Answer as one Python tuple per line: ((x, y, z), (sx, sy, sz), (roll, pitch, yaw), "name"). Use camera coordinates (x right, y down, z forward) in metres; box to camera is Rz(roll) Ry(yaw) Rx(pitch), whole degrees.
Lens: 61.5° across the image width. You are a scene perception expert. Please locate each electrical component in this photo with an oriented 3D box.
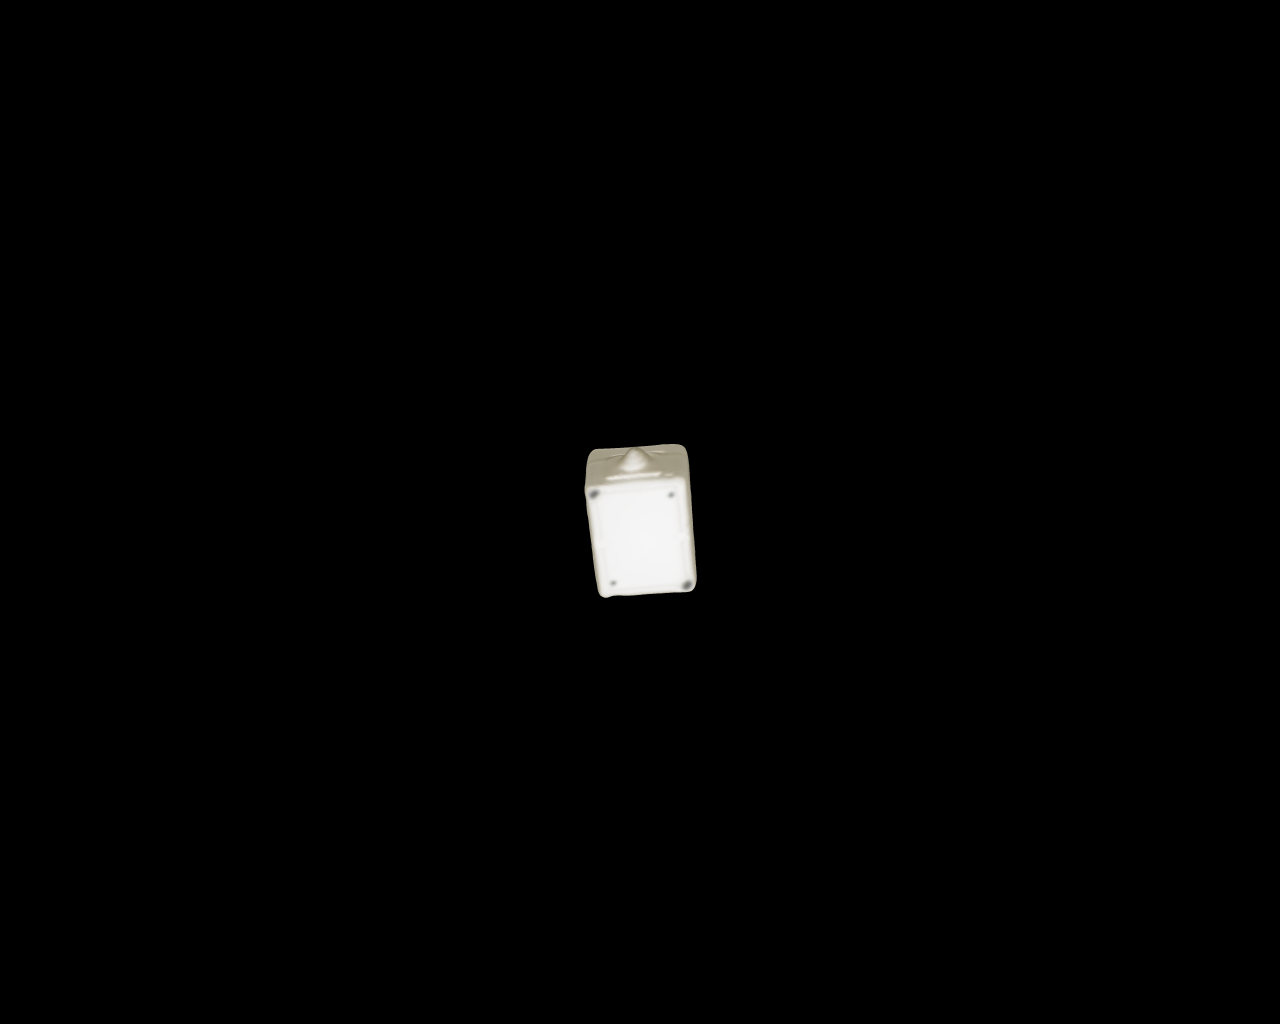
((0.001, -0.003, 0.650), (0.062, 0.096, 0.061), (-4, 28, 2), "electrical component")
